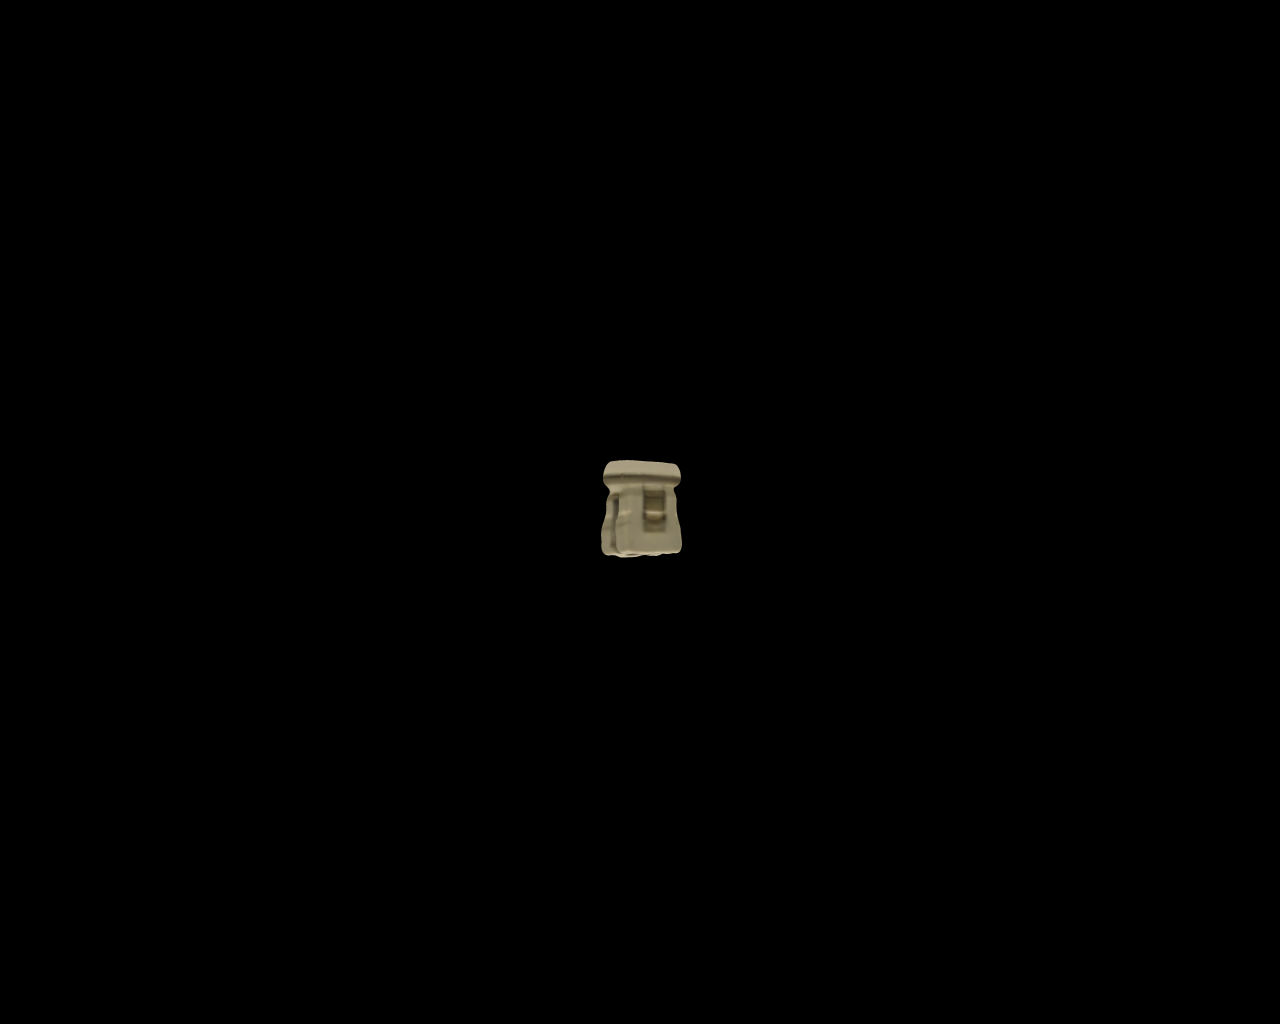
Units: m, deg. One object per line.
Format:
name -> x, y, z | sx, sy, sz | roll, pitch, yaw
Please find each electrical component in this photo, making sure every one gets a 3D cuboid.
electrical component -> 0.001, -0.003, 0.650 | 0.048, 0.055, 0.066 | 2, -5, -24
